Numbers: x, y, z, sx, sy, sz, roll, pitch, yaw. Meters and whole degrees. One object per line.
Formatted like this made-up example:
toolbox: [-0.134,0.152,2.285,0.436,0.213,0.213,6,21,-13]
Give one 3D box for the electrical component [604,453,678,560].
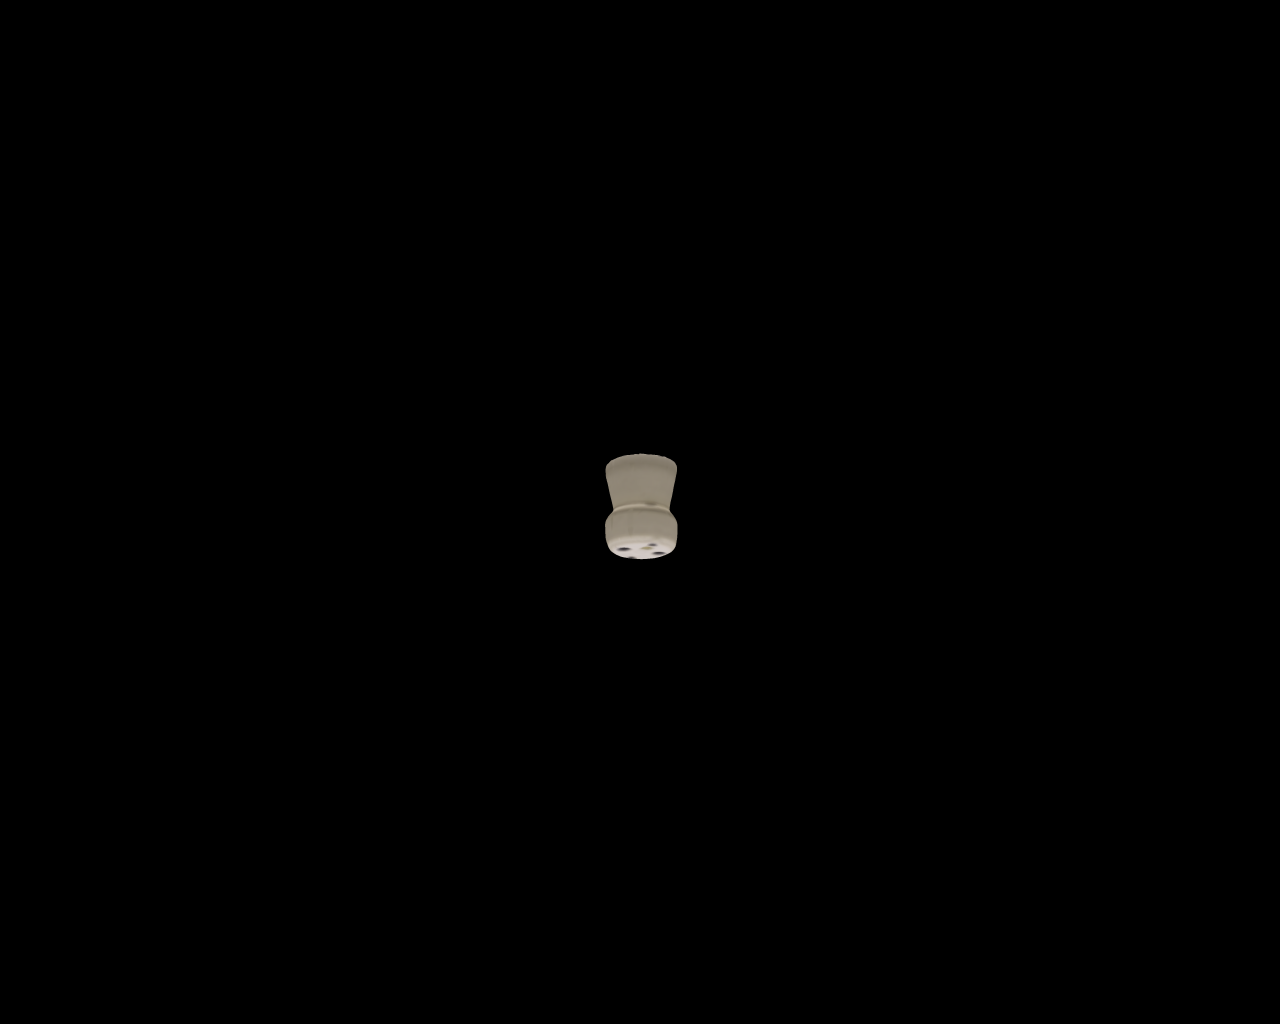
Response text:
electrical component: [0.001,-0.003,0.650,0.045,0.055,0.044,0,-18,0]
